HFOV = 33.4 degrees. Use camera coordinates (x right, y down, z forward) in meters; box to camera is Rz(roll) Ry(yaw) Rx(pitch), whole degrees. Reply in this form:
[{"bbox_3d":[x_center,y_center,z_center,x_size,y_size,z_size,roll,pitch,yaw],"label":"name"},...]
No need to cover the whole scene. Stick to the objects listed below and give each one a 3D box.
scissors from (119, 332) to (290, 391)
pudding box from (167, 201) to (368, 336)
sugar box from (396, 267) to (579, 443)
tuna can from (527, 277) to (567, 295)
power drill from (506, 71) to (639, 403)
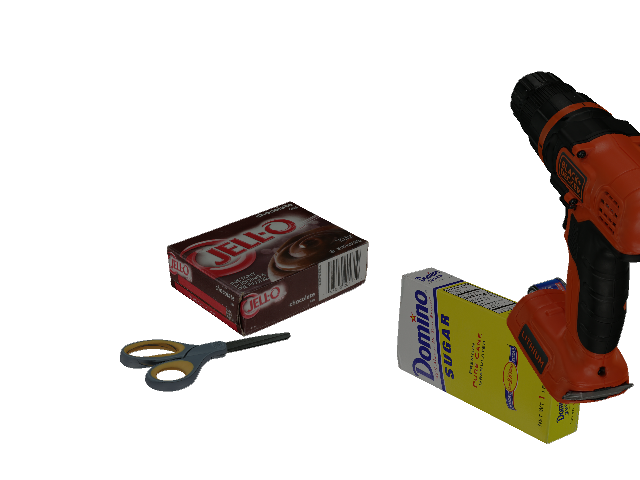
[{"bbox_3d":[-0.115,0.130,1.162,0.201,0.016,0.096,-1,27,-20],"label":"scissors"},{"bbox_3d":[-0.037,0.017,0.746,0.113,0.039,0.090,-20,33,-35],"label":"pudding box"},{"bbox_3d":[0.138,0.092,0.901,0.048,0.093,0.176,-13,23,-39],"label":"sugar box"},{"bbox_3d":[0.264,0.087,1.205,0.033,0.086,0.086,-15,1,-5],"label":"tuna can"},{"bbox_3d":[0.167,-0.001,0.711,0.057,0.188,0.184,-9,36,-10],"label":"power drill"}]
